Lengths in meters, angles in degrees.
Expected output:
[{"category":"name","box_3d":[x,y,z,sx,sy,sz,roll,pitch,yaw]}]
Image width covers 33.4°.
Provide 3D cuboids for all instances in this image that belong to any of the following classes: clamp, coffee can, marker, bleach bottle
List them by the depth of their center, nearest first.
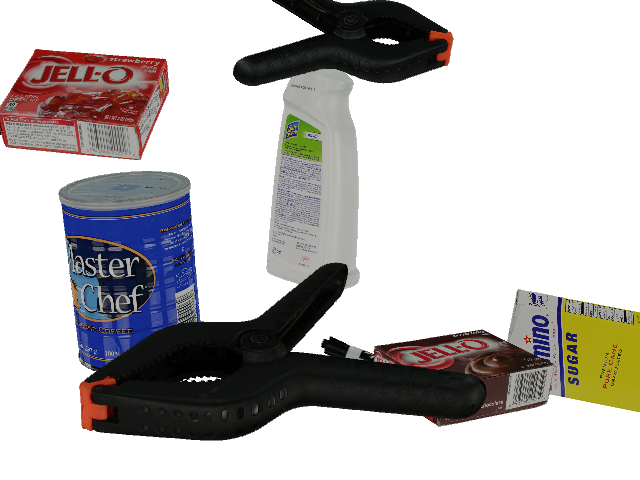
[{"category":"clamp","box_3d":[-0.035,0.065,0.606,0.209,0.036,0.165,-7,26,-20]},{"category":"clamp","box_3d":[0.017,-0.170,0.849,0.171,0.120,0.039,2,-29,-5]},{"category":"coffee can","box_3d":[-0.150,0.023,0.858,0.103,0.140,0.103,-3,16,1]},{"category":"marker","box_3d":[0.058,0.126,1.089,0.121,0.020,0.020,21,4,11]},{"category":"bleach bottle","box_3d":[0.001,-0.080,1.120,0.103,0.251,0.067,14,16,34]}]

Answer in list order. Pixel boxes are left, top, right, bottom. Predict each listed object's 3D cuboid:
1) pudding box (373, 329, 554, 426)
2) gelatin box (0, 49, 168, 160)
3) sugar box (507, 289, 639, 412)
[{"category":"pudding box","box_3d":[0.110,0.105,0.836,0.113,0.039,0.090,-3,16,-31]},{"category":"gelatin box","box_3d":[-0.146,-0.086,0.663,0.089,0.030,0.073,6,42,6]},{"category":"sugar box","box_3d":[0.271,0.111,1.040,0.176,0.093,0.048,9,22,9]}]
